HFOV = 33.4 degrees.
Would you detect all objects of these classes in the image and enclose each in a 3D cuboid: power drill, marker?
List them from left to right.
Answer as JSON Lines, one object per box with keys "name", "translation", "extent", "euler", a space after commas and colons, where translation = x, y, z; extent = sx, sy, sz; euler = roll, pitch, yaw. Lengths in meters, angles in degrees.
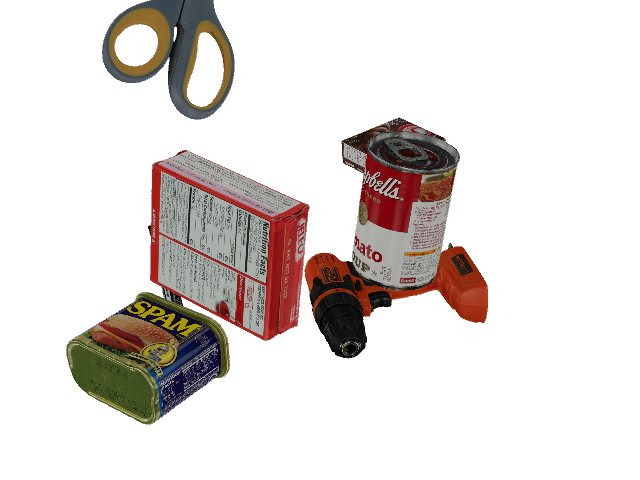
{"name": "marker", "translation": [-0.161, 0.035, 1.121], "extent": [0.020, 0.121, 0.020], "euler": [-9, 18, 3]}
{"name": "power drill", "translation": [0.082, 0.062, 1.160], "extent": [0.187, 0.057, 0.184], "euler": [-4, 28, -8]}

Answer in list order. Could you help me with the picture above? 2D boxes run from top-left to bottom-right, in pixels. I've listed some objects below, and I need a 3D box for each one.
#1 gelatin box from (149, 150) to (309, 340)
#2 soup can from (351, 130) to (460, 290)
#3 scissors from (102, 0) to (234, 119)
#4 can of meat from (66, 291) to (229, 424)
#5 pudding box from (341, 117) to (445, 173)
{"name": "gelatin box", "translation": [-0.049, 0.002, 0.564], "extent": [0.089, 0.073, 0.030], "euler": [24, 34, 30]}
{"name": "soup can", "translation": [0.062, -0.022, 0.800], "extent": [0.068, 0.102, 0.068], "euler": [6, 29, -3]}
{"name": "scissors", "translation": [-0.098, -0.176, 0.723], "extent": [0.096, 0.202, 0.016], "euler": [4, -20, -20]}
{"name": "can of meat", "translation": [-0.138, 0.093, 0.848], "extent": [0.102, 0.057, 0.083], "euler": [19, 34, 32]}
{"name": "pudding box", "translation": [0.098, -0.121, 1.437], "extent": [0.113, 0.039, 0.090], "euler": [-27, 39, -32]}
